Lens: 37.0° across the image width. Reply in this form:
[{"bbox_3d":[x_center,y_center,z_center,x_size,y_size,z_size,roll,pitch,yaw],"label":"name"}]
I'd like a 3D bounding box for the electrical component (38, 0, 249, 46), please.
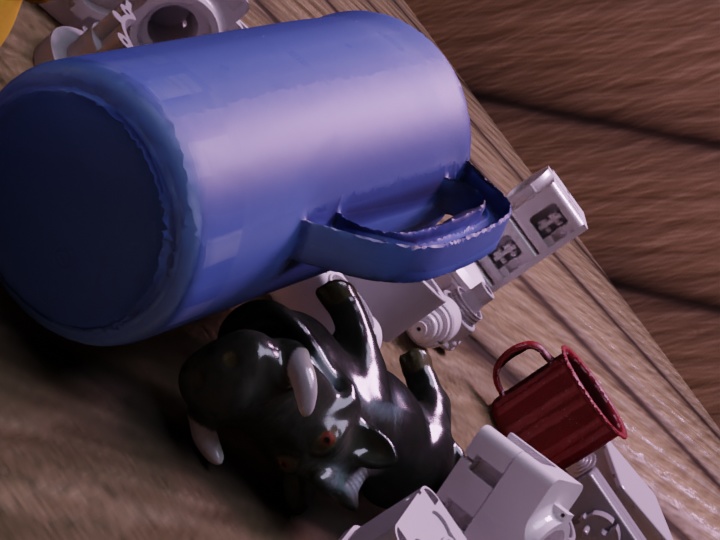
[{"bbox_3d":[-0.149,-0.187,0.643,0.150,0.089,0.061,40,20,-40],"label":"electrical component"}]

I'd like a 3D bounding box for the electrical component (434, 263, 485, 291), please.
[{"bbox_3d":[0.074,0.006,0.955,0.080,0.051,0.080,48,16,-19],"label":"electrical component"}]

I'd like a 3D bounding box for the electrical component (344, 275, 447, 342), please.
[{"bbox_3d":[0.000,0.000,0.720,0.108,0.060,0.108,48,6,-7],"label":"electrical component"}]

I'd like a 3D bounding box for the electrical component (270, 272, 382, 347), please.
[{"bbox_3d":[-0.012,0.037,0.643,0.079,0.044,0.077,33,25,-54],"label":"electrical component"}]

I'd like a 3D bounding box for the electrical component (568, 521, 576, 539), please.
[{"bbox_3d":[0.096,0.160,0.668,0.078,0.057,0.058,53,15,-3],"label":"electrical component"}]

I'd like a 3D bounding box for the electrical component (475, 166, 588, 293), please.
[{"bbox_3d":[0.136,-0.030,1.029,0.061,0.150,0.089,53,15,-5],"label":"electrical component"}]

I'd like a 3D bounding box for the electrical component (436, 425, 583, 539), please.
[{"bbox_3d":[0.069,0.134,0.551,0.056,0.089,0.050,35,4,31],"label":"electrical component"}]

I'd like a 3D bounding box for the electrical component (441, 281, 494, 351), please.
[{"bbox_3d":[0.083,0.034,0.898,0.048,0.062,0.048,48,16,-19],"label":"electrical component"}]

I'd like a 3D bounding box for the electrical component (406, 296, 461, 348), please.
[{"bbox_3d":[0.054,0.041,0.839,0.040,0.040,0.078,55,15,5],"label":"electrical component"}]

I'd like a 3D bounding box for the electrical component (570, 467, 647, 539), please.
[{"bbox_3d":[0.188,0.209,0.853,0.083,0.047,0.076,56,15,11],"label":"electrical component"}]

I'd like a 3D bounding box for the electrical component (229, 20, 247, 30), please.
[{"bbox_3d":[-0.127,-0.200,0.833,0.081,0.042,0.063,38,20,-46],"label":"electrical component"}]

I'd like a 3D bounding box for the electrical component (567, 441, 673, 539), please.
[{"bbox_3d":[0.235,0.214,0.980,0.099,0.048,0.099,49,16,-17],"label":"electrical component"}]

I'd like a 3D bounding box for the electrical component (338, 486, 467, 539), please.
[{"bbox_3d":[0.030,0.162,0.466,0.113,0.057,0.078,55,15,4],"label":"electrical component"}]
